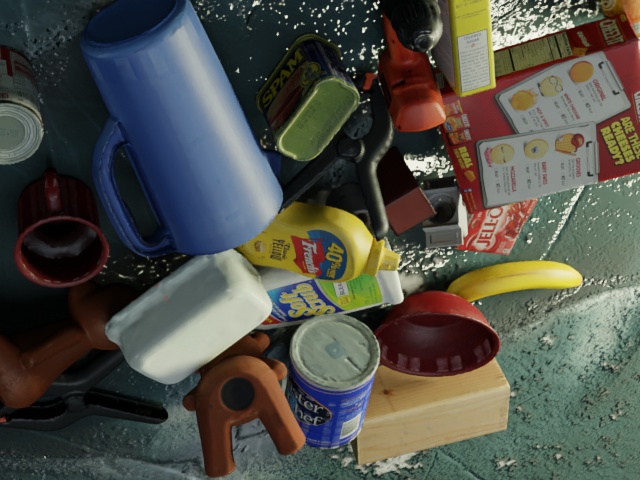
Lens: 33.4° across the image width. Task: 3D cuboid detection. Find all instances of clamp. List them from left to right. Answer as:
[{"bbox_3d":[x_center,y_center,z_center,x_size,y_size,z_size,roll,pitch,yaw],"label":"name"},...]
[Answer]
[{"bbox_3d":[-0.288,0.176,1.272,0.209,0.036,0.165,-7,131,-13],"label":"clamp"},{"bbox_3d":[0.020,-0.089,1.103,0.120,0.039,0.171,8,85,-4],"label":"clamp"}]

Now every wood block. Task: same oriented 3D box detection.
[{"bbox_3d":[0.136,0.214,1.409,0.206,0.091,0.090,-12,131,-8],"label":"wood block"}]

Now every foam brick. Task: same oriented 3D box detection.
[{"bbox_3d":[0.085,-0.053,1.176,0.051,0.078,0.053,-32,133,8],"label":"foam brick"}]

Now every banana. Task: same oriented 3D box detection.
[{"bbox_3d":[0.243,0.052,1.347,0.197,0.037,0.070,-9,159,-7],"label":"banana"}]

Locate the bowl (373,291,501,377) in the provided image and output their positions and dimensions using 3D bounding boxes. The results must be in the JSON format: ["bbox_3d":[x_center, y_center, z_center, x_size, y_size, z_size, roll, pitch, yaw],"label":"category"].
[{"bbox_3d":[0.142,0.110,1.326,0.162,0.055,0.162,3,146,2],"label":"bowl"}]

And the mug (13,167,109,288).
[{"bbox_3d":[-0.267,-0.021,1.083,0.093,0.081,0.117,-10,131,-10],"label":"mug"}]

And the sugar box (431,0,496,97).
[{"bbox_3d":[0.131,-0.237,1.025,0.048,0.093,0.176,-15,132,-7],"label":"sugar box"}]

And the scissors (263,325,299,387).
[{"bbox_3d":[-0.046,0.148,1.344,0.202,0.016,0.096,-38,131,15],"label":"scissors"}]

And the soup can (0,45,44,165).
[{"bbox_3d":[-0.291,-0.124,0.975,0.068,0.102,0.068,-11,131,-13],"label":"soup can"}]

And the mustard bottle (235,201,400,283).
[{"bbox_3d":[-0.008,0.002,1.156,0.191,0.058,0.096,14,136,1],"label":"mustard bottle"}]

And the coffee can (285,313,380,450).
[{"bbox_3d":[0.011,0.168,1.256,0.102,0.103,0.140,-7,142,-13],"label":"coffee can"}]

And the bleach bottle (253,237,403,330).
[{"bbox_3d":[-0.035,0.062,1.245,0.251,0.068,0.102,-18,133,0],"label":"bleach bottle"}]

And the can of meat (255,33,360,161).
[{"bbox_3d":[-0.012,-0.140,1.065,0.057,0.084,0.102,22,119,-33],"label":"can of meat"}]

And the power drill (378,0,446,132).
[{"bbox_3d":[0.083,-0.192,1.000,0.057,0.184,0.187,-10,141,1],"label":"power drill"}]

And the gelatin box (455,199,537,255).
[{"bbox_3d":[0.206,-0.025,1.271,0.073,0.030,0.089,7,126,-23],"label":"gelatin box"}]

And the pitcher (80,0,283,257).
[{"bbox_3d":[-0.141,-0.106,1.020,0.145,0.149,0.243,-8,131,17],"label":"pitcher"}]

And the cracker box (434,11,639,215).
[{"bbox_3d":[0.237,-0.130,1.129,0.214,0.072,0.164,-15,128,13],"label":"cracker box"}]
